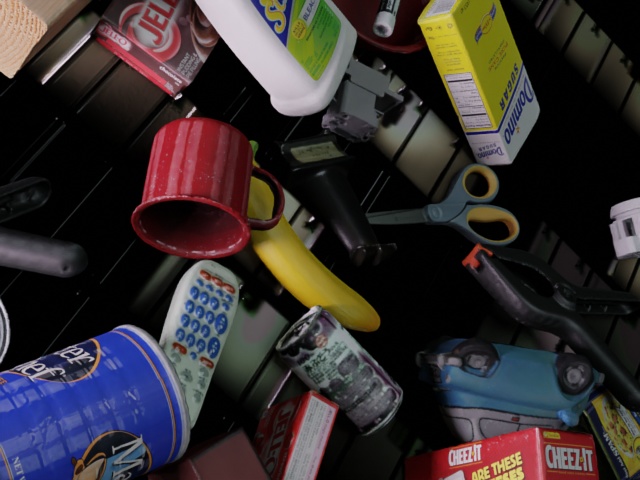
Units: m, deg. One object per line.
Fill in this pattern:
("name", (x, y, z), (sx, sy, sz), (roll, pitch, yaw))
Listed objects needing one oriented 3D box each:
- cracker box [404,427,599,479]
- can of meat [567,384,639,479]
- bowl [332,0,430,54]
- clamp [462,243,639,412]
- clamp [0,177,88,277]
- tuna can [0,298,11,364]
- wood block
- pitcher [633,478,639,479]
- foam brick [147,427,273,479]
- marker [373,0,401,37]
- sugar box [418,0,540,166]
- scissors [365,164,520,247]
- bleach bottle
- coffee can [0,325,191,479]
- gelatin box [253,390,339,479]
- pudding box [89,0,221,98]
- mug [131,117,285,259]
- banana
("cracker box", (0.146, 0.267, 0.832), (0.072, 0.164, 0.213), (12, 65, -32))
("can of meat", (0.269, 0.187, 1.016), (0.083, 0.058, 0.102), (-24, 86, -40))
("bowl", (0.043, -0.243, 1.035), (0.161, 0.055, 0.162), (13, 65, -30))
("clamp", (0.232, 0.071, 1.022), (0.210, 0.036, 0.164), (26, 35, -13))
("clamp", (-0.244, -0.002, 0.724), (0.171, 0.120, 0.039), (-12, 119, -33))
("tuna can", (-0.257, 0.064, 0.722), (0.086, 0.034, 0.086), (13, 65, -30))
("wood block", (-0.203, -0.237, 0.844), (0.090, 0.090, 0.205), (42, 53, -13))
("pitcher", (0.276, 0.256, 0.873), (0.145, 0.243, 0.149), (37, 49, -12))
("foam brick", (-0.080, 0.175, 0.771), (0.051, 0.078, 0.053), (-28, 86, -38))
("marker", (0.071, -0.241, 1.005), (0.020, 0.020, 0.121), (29, 57, -22))
("sugar box", (0.160, -0.169, 1.051), (0.093, 0.048, 0.176), (-56, 128, -35))
("scissors", (0.111, -0.041, 1.027), (0.201, 0.016, 0.096), (12, 63, -30))
("bleach bottle", (-0.068, -0.214, 0.878), (0.250, 0.068, 0.102), (42, 62, -42))
("coffee can", (-0.172, 0.127, 0.711), (0.140, 0.103, 0.103), (-20, 83, -38))
("gelatin box", (-0.027, 0.164, 0.812), (0.030, 0.073, 0.089), (32, 57, -20))
("pudding box", (-0.129, -0.191, 0.908), (0.090, 0.039, 0.113), (36, 55, -17))
("mug", (-0.084, -0.040, 0.842), (0.117, 0.093, 0.081), (10, 59, -9))
("banana", (-0.020, 0.006, 0.904), (0.069, 0.037, 0.198), (-35, 93, -37))
